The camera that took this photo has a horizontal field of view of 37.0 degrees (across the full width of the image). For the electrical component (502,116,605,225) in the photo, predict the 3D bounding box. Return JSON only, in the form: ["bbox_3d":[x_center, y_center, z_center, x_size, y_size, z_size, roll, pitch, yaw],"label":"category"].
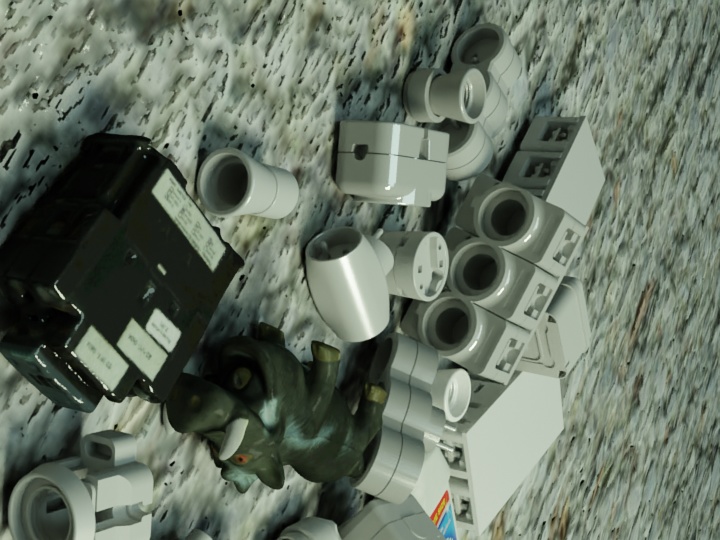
[{"bbox_3d":[0.178,-0.068,1.051,0.150,0.062,0.089,-60,140,-31],"label":"electrical component"}]

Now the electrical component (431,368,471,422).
[{"bbox_3d":[0.059,0.101,0.907,0.045,0.055,0.045,-14,108,-55],"label":"electrical component"}]

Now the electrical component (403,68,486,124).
[{"bbox_3d":[0.069,-0.142,0.879,0.045,0.055,0.045,-14,108,-55],"label":"electrical component"}]

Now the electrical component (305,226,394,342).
[{"bbox_3d":[0.000,0.000,0.811,0.079,0.043,0.077,-51,135,-39],"label":"electrical component"}]

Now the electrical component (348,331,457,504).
[{"bbox_3d":[0.042,0.118,0.834,0.074,0.052,0.138,24,48,-14],"label":"electrical component"}]

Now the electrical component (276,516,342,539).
[{"bbox_3d":[-0.044,0.206,0.781,0.062,0.043,0.043,-10,104,-55],"label":"electrical component"}]

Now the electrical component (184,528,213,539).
[{"bbox_3d":[-0.115,0.191,0.670,0.062,0.043,0.043,-53,136,-39],"label":"electrical component"}]

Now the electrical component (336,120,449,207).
[{"bbox_3d":[0.025,-0.080,0.825,0.095,0.054,0.059,-1,96,-57],"label":"electrical component"}]

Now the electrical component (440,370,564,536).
[{"bbox_3d":[0.122,0.145,1.005,0.186,0.060,0.105,-36,125,-48],"label":"electrical component"}]

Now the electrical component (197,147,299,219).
[{"bbox_3d":[-0.070,-0.053,0.700,0.065,0.044,0.044,7,90,-61],"label":"electrical component"}]

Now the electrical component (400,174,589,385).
[{"bbox_3d":[0.110,0.006,0.899,0.062,0.089,0.150,24,94,-55],"label":"electrical component"}]

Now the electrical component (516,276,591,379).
[{"bbox_3d":[0.146,0.044,0.977,0.057,0.113,0.078,-47,132,-38],"label":"electrical component"}]

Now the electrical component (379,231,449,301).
[{"bbox_3d":[0.037,-0.005,0.863,0.055,0.047,0.055,-15,108,-55],"label":"electrical component"}]

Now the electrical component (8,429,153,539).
[{"bbox_3d":[-0.154,0.131,0.590,0.057,0.058,0.078,-3,99,-59],"label":"electrical component"}]

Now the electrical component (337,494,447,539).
[{"bbox_3d":[0.008,0.220,0.831,0.096,0.061,0.062,-48,155,20],"label":"electrical component"}]

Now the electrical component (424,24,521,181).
[{"bbox_3d":[0.104,-0.137,0.935,0.073,0.052,0.138,45,59,-50],"label":"electrical component"}]
